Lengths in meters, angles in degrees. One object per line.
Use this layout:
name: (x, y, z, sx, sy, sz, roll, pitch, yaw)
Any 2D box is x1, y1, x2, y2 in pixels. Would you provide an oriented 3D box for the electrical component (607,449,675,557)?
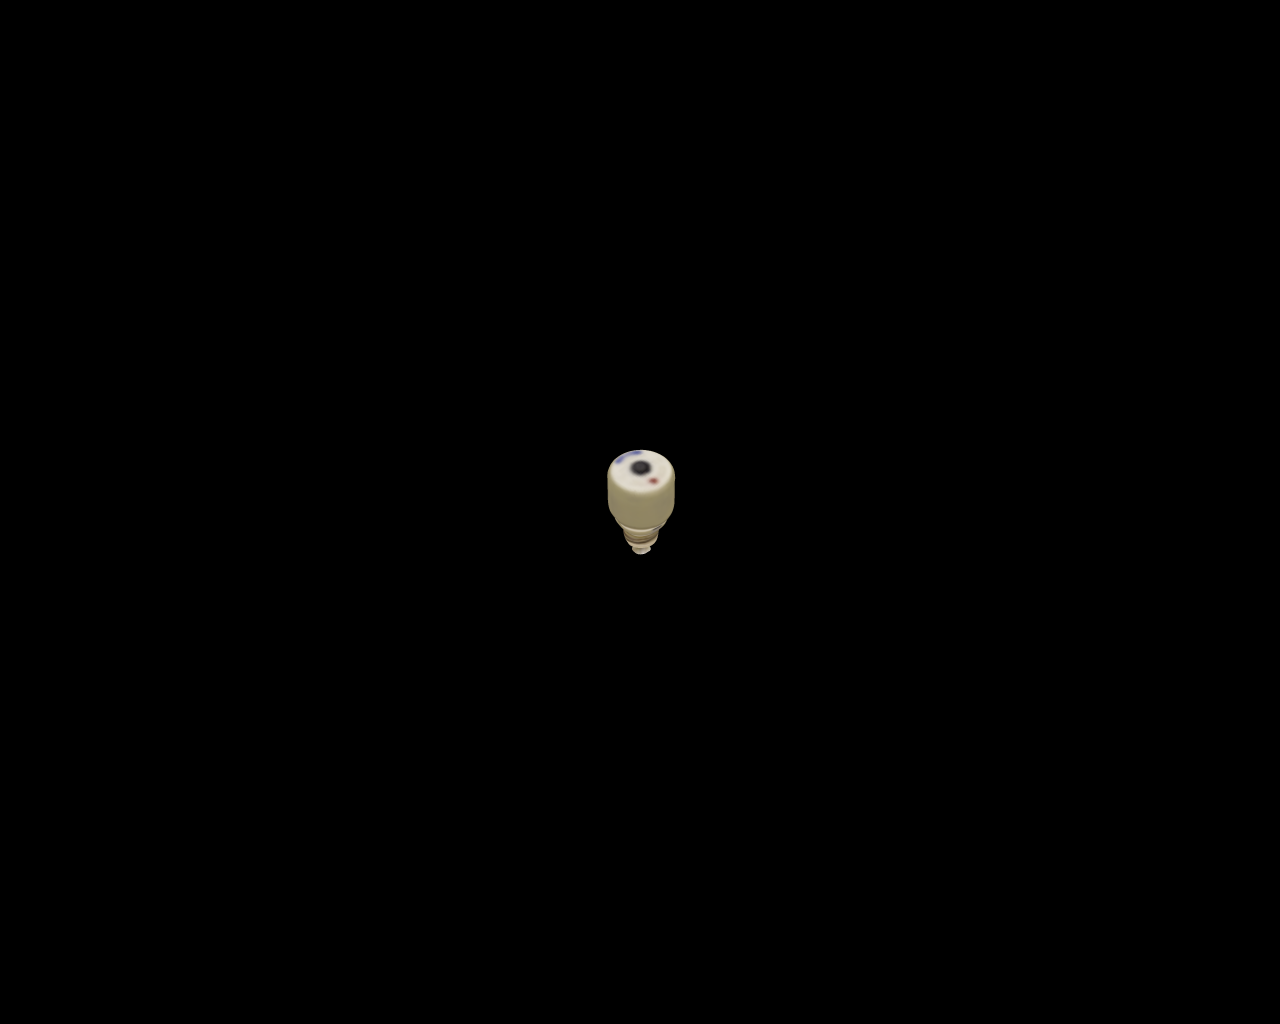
electrical component: (0.001, -0.003, 0.650, 0.040, 0.040, 0.078, 0, -43, 0)
